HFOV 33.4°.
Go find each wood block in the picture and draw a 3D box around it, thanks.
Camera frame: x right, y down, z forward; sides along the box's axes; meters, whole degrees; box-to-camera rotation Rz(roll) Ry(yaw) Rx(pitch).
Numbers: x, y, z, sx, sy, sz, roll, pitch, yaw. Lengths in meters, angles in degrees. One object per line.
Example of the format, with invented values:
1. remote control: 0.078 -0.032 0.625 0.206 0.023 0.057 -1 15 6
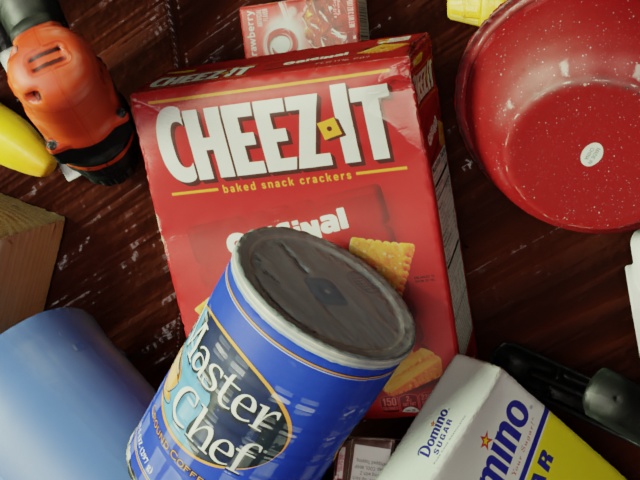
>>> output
1. wood block: -0.250 0.073 0.710 0.090 0.090 0.206 20 103 11

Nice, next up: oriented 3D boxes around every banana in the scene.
1. banana: -0.266 -0.074 0.701 0.198 0.037 0.069 -1 104 12

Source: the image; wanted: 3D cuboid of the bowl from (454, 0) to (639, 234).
1. bowl: 0.147 -0.058 0.563 0.162 0.055 0.162 10 130 12

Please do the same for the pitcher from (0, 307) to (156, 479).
1. pitcher: -0.119 0.167 0.620 0.243 0.145 0.149 41 78 21

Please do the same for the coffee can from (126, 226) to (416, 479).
1. coffee can: -0.028 0.078 0.562 0.103 0.102 0.140 34 116 7

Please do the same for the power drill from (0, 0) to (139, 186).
1. power drill: -0.164 -0.129 0.626 0.057 0.184 0.188 -27 80 -8

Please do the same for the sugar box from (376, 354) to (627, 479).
1. sugar box: 0.117 0.149 0.589 0.176 0.048 0.093 41 76 -29

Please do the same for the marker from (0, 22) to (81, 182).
1. marker: -0.186 -0.095 0.693 0.020 0.020 0.121 -25 100 17

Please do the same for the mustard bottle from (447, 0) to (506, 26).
1. mustard bottle: 0.165 -0.126 0.580 0.192 0.058 0.096 5 113 14

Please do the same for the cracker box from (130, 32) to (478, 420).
1. cracker box: -0.004 0.001 0.622 0.164 0.072 0.214 -5 110 16

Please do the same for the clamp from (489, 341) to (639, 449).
1. clamp: 0.197 0.112 0.594 0.210 0.165 0.036 28 87 -13

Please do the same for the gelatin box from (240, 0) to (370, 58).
1. gelatin box: -0.006 -0.101 0.646 0.073 0.030 0.089 -4 98 16

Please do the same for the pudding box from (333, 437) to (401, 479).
1. pudding box: 0.043 0.161 0.621 0.039 0.113 0.090 1 79 29
